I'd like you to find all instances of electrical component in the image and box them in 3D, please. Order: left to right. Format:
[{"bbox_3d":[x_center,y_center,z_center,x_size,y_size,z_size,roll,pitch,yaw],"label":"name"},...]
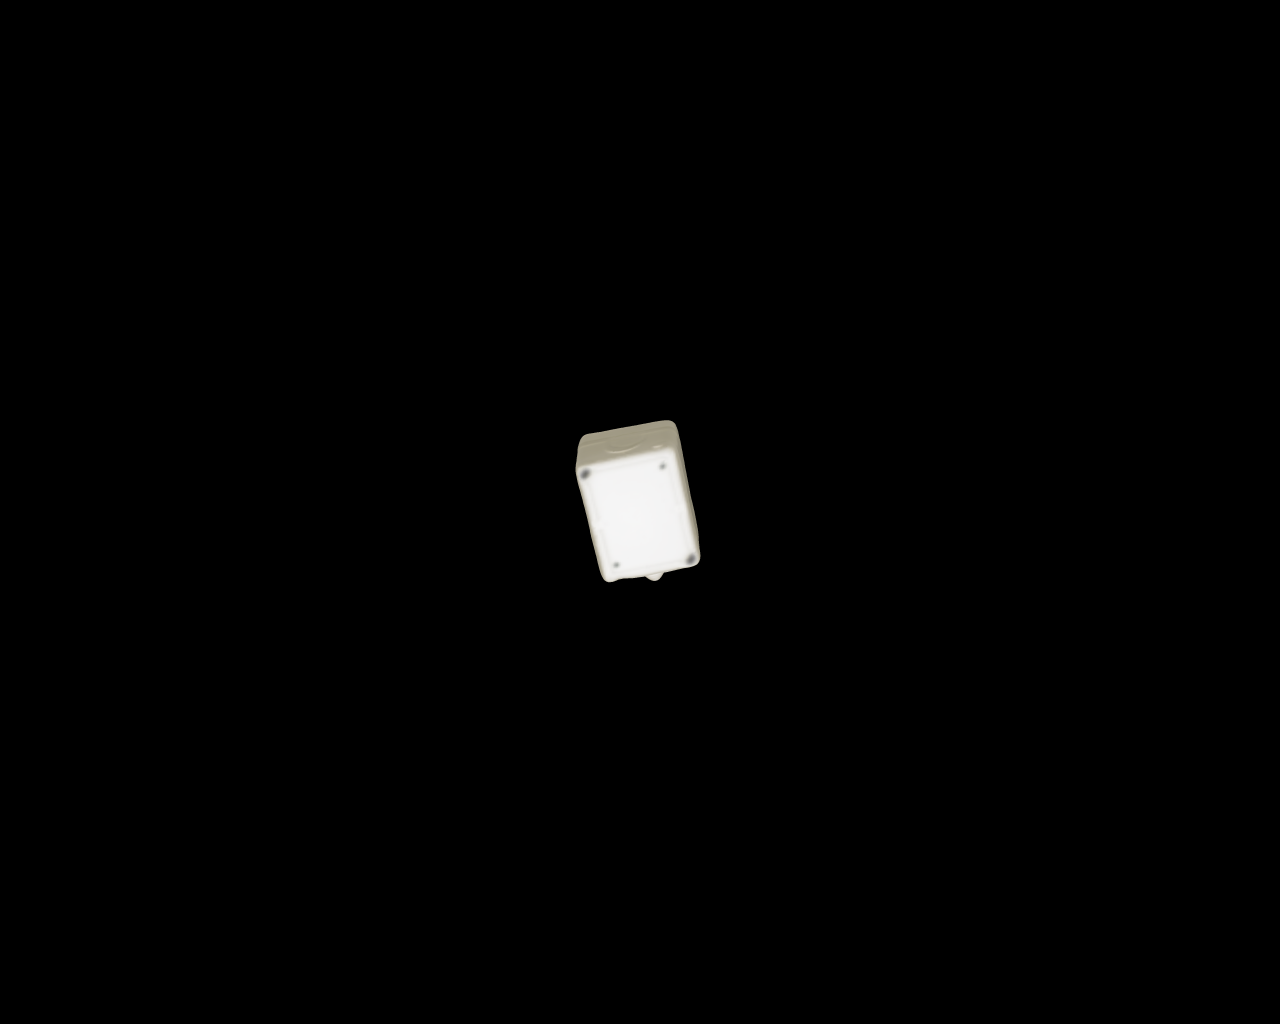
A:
[{"bbox_3d":[0.001,-0.003,0.650,0.062,0.096,0.061,-11,24,5],"label":"electrical component"}]
